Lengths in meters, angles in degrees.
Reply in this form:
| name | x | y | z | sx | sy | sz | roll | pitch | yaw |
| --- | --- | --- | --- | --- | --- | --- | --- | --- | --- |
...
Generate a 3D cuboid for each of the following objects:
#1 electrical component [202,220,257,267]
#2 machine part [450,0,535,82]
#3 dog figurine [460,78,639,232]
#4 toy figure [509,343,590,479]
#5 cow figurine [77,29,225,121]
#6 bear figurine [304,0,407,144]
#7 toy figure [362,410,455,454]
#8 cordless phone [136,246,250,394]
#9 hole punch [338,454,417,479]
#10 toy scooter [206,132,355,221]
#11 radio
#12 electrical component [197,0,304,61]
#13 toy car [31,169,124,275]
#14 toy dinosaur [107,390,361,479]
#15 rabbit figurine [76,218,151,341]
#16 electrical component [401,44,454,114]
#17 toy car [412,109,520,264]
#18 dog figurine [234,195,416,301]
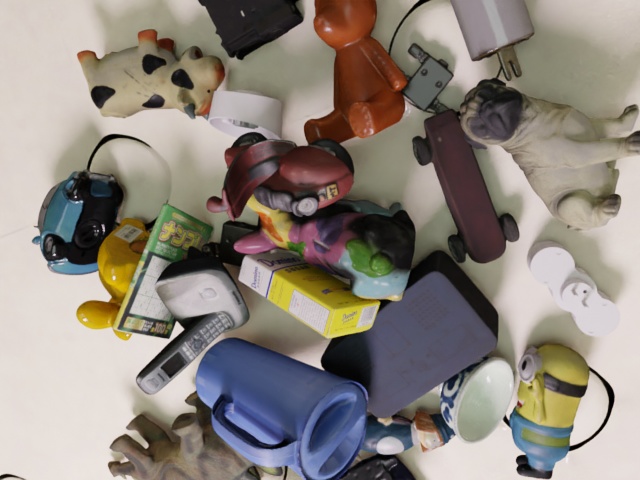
| name | x | y | z | sx | sy | sz | roll | pitch | yaw |
| --- | --- | --- | --- | --- | --- | --- | --- | --- | --- |
| electrical component | -0.119 | 0.015 | 0.787 | 0.102 | 0.045 | 0.078 | 18 | 108 | 9 |
| machine part | 0.184 | -0.301 | 0.621 | 0.079 | 0.079 | 0.243 | -20 | 99 | 17 |
| dog figurine | 0.256 | -0.095 | 0.640 | 0.191 | 0.121 | 0.172 | 13 | 118 | 16 |
| toy figure | 0.305 | 0.227 | 0.721 | 0.089 | 0.082 | 0.180 | 1 | 97 | -7 |
| cow figurine | -0.223 | -0.214 | 0.737 | 0.195 | 0.085 | 0.127 | -10 | 95 | 13 |
| bear figurine | 0.032 | -0.223 | 0.652 | 0.120 | 0.132 | 0.195 | -4 | 112 | 46 |
| toy figure | 0.132 | 0.282 | 0.788 | 0.155 | 0.064 | 0.058 | -9 | 58 | 16 |
| cordless phone | -0.194 | 0.113 | 0.734 | 0.089 | 0.184 | 0.146 | 28 | 152 | 32 |
| hole punch | 0.092 | 0.389 | 0.816 | 0.142 | 0.092 | 0.116 | -37 | 68 | 25 |
| toy scooter | -0.057 | -0.068 | 0.638 | 0.184 | 0.135 | 0.075 | 16 | 138 | 28 |
| radio | 0.121 | 0.135 | 0.730 | 0.131 | 0.073 | 0.229 | 45 | 119 | -1 |
| electrical component | -0.085 | -0.316 | 0.693 | 0.134 | 0.058 | 0.114 | -27 | 98 | 18 |
| toy car | -0.373 | -0.033 | 0.809 | 0.103 | 0.109 | 0.161 | 20 | 99 | 26 |
| toy dinosaur | -0.169 | 0.341 | 0.853 | 0.472 | 0.105 | 0.198 | -22 | 105 | 26 |
| rabbit figurine | -0.277 | 0.080 | 0.800 | 0.122 | 0.162 | 0.173 | 20 | 125 | -5 |
| electrical component | 0.139 | -0.201 | 0.686 | 0.094 | 0.021 | 0.063 | 41 | 108 | 2 |
| toy car | 0.185 | -0.066 | 0.691 | 0.089 | 0.053 | 0.202 | -23 | 96 | 2 |
| dog figurine | -0.001 | -0.002 | 0.691 | 0.219 | 0.192 | 0.108 | 8 | 108 | -3 |
